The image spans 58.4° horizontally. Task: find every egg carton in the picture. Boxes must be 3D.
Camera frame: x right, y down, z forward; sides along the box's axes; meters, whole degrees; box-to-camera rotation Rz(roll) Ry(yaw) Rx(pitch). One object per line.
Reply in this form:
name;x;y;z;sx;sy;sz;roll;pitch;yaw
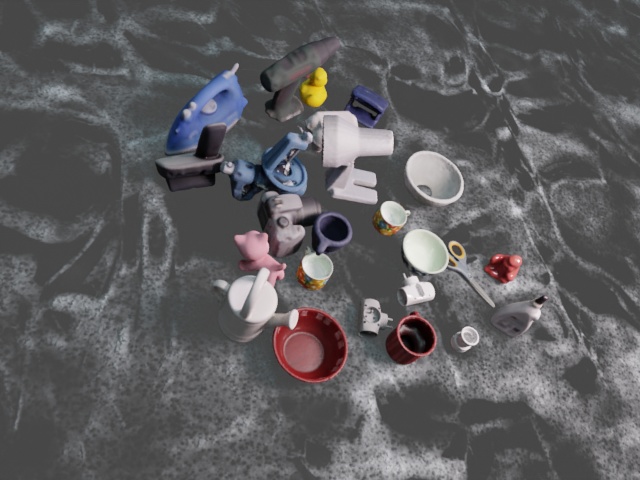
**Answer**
egg carton;0.037;-0.284;1.500;0.151;0.069;0.107;-8;64;-25

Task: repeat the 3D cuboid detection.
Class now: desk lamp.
desk lamp;0.076;-0.198;1.376;0.203;0.213;0.118;9;58;-15

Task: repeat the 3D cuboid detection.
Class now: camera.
camera;-0.059;-0.051;1.306;0.137;0.100;0.143;-10;65;-25

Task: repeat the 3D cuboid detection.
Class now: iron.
iron;-0.274;-0.314;1.356;0.118;0.141;0.259;35;55;2

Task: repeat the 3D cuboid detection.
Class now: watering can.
watering can;-0.127;0.122;1.120;0.173;0.194;0.101;10;58;-15

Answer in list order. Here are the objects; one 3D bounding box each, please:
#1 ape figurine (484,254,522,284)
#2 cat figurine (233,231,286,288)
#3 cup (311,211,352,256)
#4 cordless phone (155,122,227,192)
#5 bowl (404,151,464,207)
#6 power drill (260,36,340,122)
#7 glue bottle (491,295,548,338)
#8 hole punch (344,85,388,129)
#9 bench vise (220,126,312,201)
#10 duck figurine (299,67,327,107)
ape figurine;0.472;0.065;1.443;0.076;0.092;0.077;-2;61;-22
cat figurine;-0.126;0.032;1.221;0.128;0.117;0.067;38;55;4
cup;0.012;0.005;1.303;0.091;0.095;0.118;31;55;-1
cordless phone;-0.279;-0.197;1.258;0.148;0.185;0.094;-17;68;-28
bowl;0.288;-0.149;1.512;0.168;0.074;0.167;10;58;-15
power drill;-0.062;-0.406;1.450;0.230;0.208;0.075;-35;77;-33
glue bottle;0.474;0.169;1.333;0.078;0.173;0.037;34;55;2
hole punch;0.132;-0.383;1.582;0.108;0.091;0.101;31;55;-1
bench vise;-0.107;-0.161;1.281;0.208;0.219;0.121;-17;68;-28
duck figurine;-0.010;-0.422;1.554;0.077;0.086;0.104;17;56;-10
